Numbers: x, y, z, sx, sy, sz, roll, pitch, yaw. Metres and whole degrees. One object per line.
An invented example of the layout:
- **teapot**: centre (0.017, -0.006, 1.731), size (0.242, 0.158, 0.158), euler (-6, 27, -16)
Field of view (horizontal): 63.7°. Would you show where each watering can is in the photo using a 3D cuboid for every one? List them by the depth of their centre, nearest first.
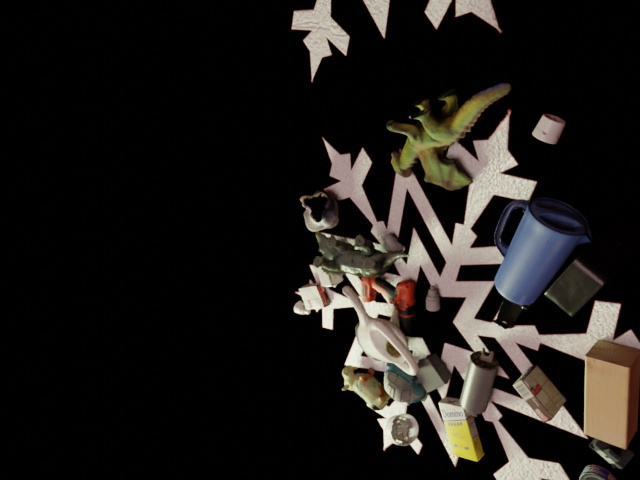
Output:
- **watering can**: centre (0.170, 0.278, 1.590), size (0.348, 0.105, 0.222), euler (49, 162, 0)

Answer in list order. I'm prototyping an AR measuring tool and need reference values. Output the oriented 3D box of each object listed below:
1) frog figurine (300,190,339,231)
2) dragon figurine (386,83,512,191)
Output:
- **frog figurine**: centre (0.005, -0.086, 1.711), size (0.138, 0.124, 0.156), euler (34, 167, 22)
- **dragon figurine**: centre (0.320, -0.240, 1.302), size (0.409, 0.124, 0.239), euler (-1, 124, 50)
